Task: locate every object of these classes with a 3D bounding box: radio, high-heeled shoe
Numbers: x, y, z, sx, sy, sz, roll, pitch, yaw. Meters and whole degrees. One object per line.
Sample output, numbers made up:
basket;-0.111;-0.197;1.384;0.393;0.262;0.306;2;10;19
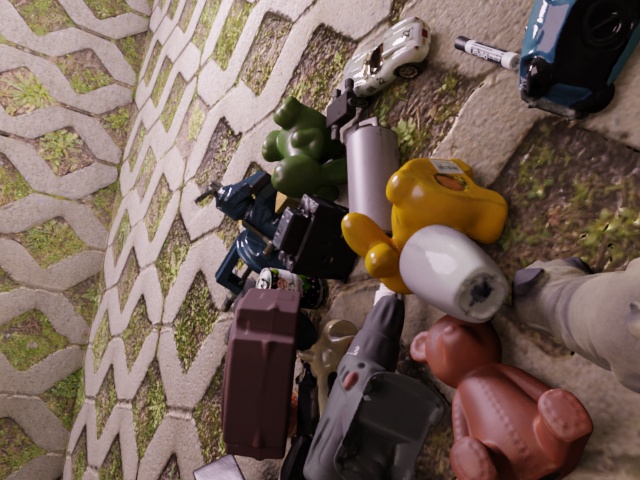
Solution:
radio;-0.111;0.440;0.794;0.230;0.073;0.130;37;145;57
high-heeled shoe;-0.036;0.317;0.717;0.145;0.086;0.248;-136;43;-56

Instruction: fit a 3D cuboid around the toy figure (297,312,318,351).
toy figure;-0.057;0.129;0.903;0.155;0.058;0.064;35;125;55

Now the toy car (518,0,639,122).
toy car;0.253;-0.206;0.531;0.103;0.109;0.161;-92;16;-66

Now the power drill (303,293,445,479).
power drill;0.053;0.159;0.553;0.232;0.086;0.207;-66;9;-8

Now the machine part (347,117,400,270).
machine part;0.079;-0.071;0.759;0.079;0.079;0.243;-31;51;49

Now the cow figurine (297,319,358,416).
cow figurine;0.031;0.202;0.718;0.127;0.085;0.195;-25;58;45

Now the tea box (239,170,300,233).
tea box;-0.085;-0.051;1.018;0.169;0.068;0.098;-46;43;37

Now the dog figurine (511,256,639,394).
dog figurine;0.209;0.055;0.415;0.191;0.172;0.121;10;75;52

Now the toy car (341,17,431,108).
toy car;0.094;-0.270;0.839;0.202;0.056;0.073;-18;63;54

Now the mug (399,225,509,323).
mug;0.141;0.044;0.525;0.081;0.109;0.107;-48;16;5

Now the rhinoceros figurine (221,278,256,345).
rhinoceros figurine;-0.122;0.152;0.997;0.112;0.073;0.190;-49;37;19

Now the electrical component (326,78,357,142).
electrical component;0.035;-0.203;0.845;0.063;0.021;0.094;-24;58;55

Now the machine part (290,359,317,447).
machine part;-0.022;0.242;0.806;0.084;0.039;0.139;132;142;-76

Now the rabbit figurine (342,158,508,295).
rabbit figurine;0.113;0.001;0.629;0.122;0.162;0.173;55;142;38

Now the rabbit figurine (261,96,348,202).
rabbit figurine;-0.026;-0.121;0.874;0.121;0.159;0.170;-48;21;40

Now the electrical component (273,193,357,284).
electrical component;-0.002;-0.002;0.803;0.058;0.134;0.114;38;112;57

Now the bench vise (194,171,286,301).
bench vise;-0.124;0.009;0.926;0.240;0.223;0.129;-54;13;32

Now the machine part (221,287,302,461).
machine part;-0.076;0.173;0.731;0.201;0.087;0.201;-93;8;-84

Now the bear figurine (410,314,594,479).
bear figurine;0.156;0.132;0.510;0.120;0.131;0.196;-29;49;8
